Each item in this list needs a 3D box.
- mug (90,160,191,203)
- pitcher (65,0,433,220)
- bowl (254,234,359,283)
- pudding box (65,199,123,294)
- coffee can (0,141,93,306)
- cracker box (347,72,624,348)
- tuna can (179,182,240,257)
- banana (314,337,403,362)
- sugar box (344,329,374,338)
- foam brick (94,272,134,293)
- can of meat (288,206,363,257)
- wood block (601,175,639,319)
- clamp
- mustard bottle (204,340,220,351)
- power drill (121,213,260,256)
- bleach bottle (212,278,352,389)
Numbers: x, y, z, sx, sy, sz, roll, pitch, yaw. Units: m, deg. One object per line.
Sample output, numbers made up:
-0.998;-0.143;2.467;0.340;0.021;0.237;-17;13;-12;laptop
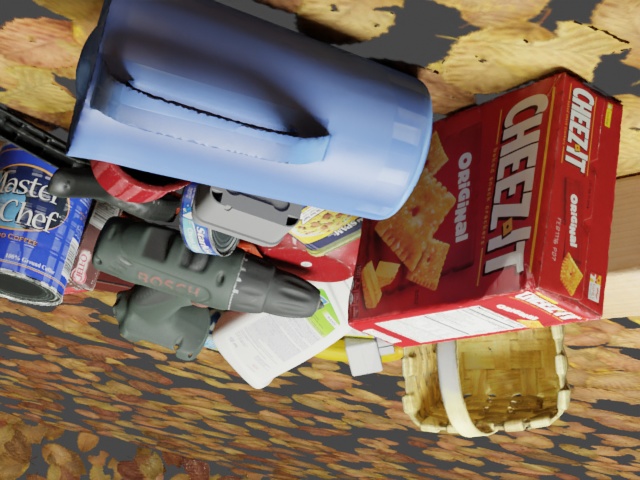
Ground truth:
-0.155;-0.086;0.898;0.117;0.093;0.082;48;157;-8;mug
-0.047;-0.089;0.740;0.242;0.149;0.145;15;151;-16;pitcher
-0.007;0.001;1.074;0.162;0.055;0.162;11;159;4;bowl
-0.263;0.002;1.141;0.090;0.113;0.039;-8;146;43;pudding box
-0.287;-0.017;1.063;0.103;0.140;0.103;11;160;4;coffee can
0.116;-0.015;0.801;0.072;0.164;0.214;22;158;-30;cracker box
-0.100;-0.029;1.004;0.034;0.086;0.086;7;159;18;tuna can
0.042;0.147;1.441;0.198;0.037;0.069;0;175;33;banana
0.035;0.082;1.278;0.176;0.048;0.093;0;154;22;sugar box
-0.252;0.035;1.310;0.078;0.051;0.053;11;165;4;foam brick
0.004;-0.040;0.922;0.102;0.057;0.083;-27;141;26;can of meat
0.245;0.010;0.897;0.090;0.091;0.207;27;155;-35;wood block
-0.203;-0.054;0.992;0.209;0.036;0.165;25;-169;-41;clamp
-0.162;0.111;1.451;0.191;0.058;0.096;19;148;-18;mustard bottle
-0.166;0.026;1.235;0.187;0.057;0.185;14;159;-9;power drill
-0.005;0.083;1.205;0.251;0.068;0.102;-28;112;36;bleach bottle
